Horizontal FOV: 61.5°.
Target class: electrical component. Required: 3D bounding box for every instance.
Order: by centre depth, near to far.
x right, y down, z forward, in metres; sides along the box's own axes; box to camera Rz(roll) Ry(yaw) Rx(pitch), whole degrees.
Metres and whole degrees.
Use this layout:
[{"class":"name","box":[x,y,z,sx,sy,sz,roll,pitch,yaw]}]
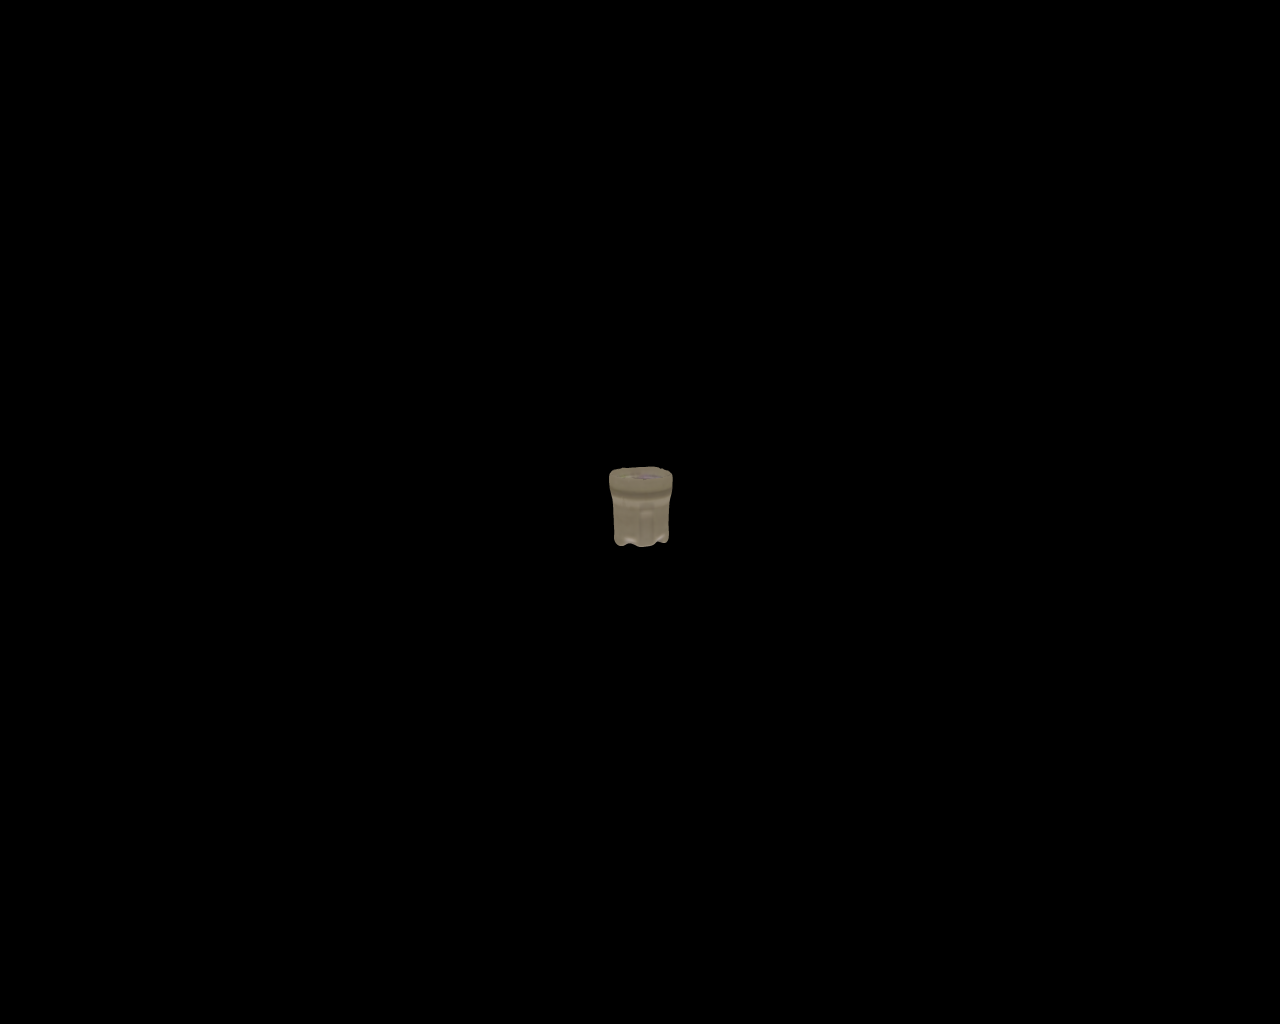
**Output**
[{"class":"electrical component","box":[0.001,-0.003,0.650,0.040,0.046,0.040,0,15,0]}]
